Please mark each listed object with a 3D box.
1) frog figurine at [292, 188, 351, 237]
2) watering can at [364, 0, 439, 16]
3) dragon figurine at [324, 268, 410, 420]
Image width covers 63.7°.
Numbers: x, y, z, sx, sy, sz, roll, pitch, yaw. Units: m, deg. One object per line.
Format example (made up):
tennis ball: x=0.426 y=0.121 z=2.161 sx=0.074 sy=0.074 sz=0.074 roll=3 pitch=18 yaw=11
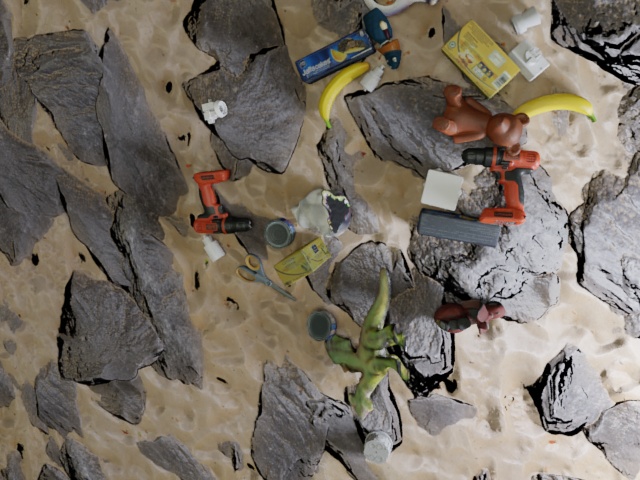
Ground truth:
frog figurine: x=0.004 y=-0.071 z=1.407 sx=0.158 sy=0.124 sz=0.136 roll=-13 pitch=108 yaw=55
watering can: x=0.210 y=-0.695 z=1.203 sx=0.225 sy=0.106 sz=0.340 roll=21 pitch=124 yaw=13
dragon figurine: x=0.115 y=0.289 z=1.428 sx=0.242 sy=0.122 sz=0.411 roll=-9 pitch=88 yaw=26
